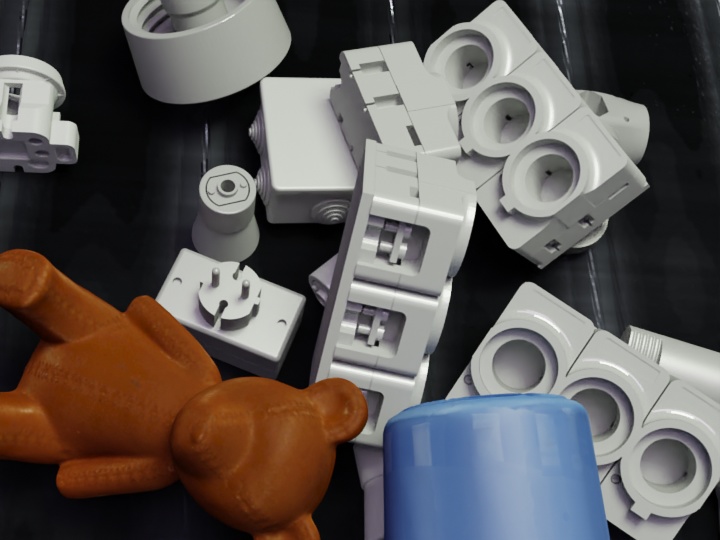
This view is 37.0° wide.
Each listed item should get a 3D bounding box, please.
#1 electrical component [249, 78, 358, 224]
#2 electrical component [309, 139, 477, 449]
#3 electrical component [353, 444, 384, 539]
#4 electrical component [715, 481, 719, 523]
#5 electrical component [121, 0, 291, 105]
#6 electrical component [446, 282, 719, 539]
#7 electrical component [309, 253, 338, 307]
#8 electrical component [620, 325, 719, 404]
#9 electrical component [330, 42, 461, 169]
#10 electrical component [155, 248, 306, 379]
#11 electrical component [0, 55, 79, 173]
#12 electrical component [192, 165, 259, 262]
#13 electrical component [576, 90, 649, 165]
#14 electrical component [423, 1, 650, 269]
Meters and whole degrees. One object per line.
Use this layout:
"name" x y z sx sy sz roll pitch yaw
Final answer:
"electrical component" -0.022 -0.078 0.715 0.100 0.048 0.099 -1 62 -14
"electrical component" 0.016 0.015 0.611 0.062 0.150 0.089 13 25 -4
"electrical component" 0.018 0.127 0.629 0.044 0.044 0.065 -6 61 -11
"electrical component" 0.268 0.133 0.658 0.100 0.048 0.099 8 63 -5
"electrical component" -0.106 -0.167 0.717 0.108 0.060 0.108 -10 42 9
"electrical component" 0.136 0.084 0.636 0.150 0.062 0.089 34 93 8
"electrical component" 0.000 0.000 0.688 0.065 0.044 0.044 -38 75 -18
"electrical component" 0.193 0.064 0.684 0.081 0.043 0.043 17 63 0
"electrical component" 0.025 -0.093 0.674 0.056 0.050 0.089 -12 65 -19
"electrical component" -0.079 0.020 0.647 0.083 0.075 0.047 22 63 2
"electrical component" -0.222 -0.101 0.695 0.078 0.058 0.057 1 67 -8
"electrical component" -0.084 -0.037 0.679 0.044 0.065 0.044 3 64 -7
"electrical component" 0.160 -0.088 0.744 0.077 0.043 0.079 5 36 -6
"electrical component" 0.103 -0.090 0.702 0.089 0.062 0.150 -39 63 15
